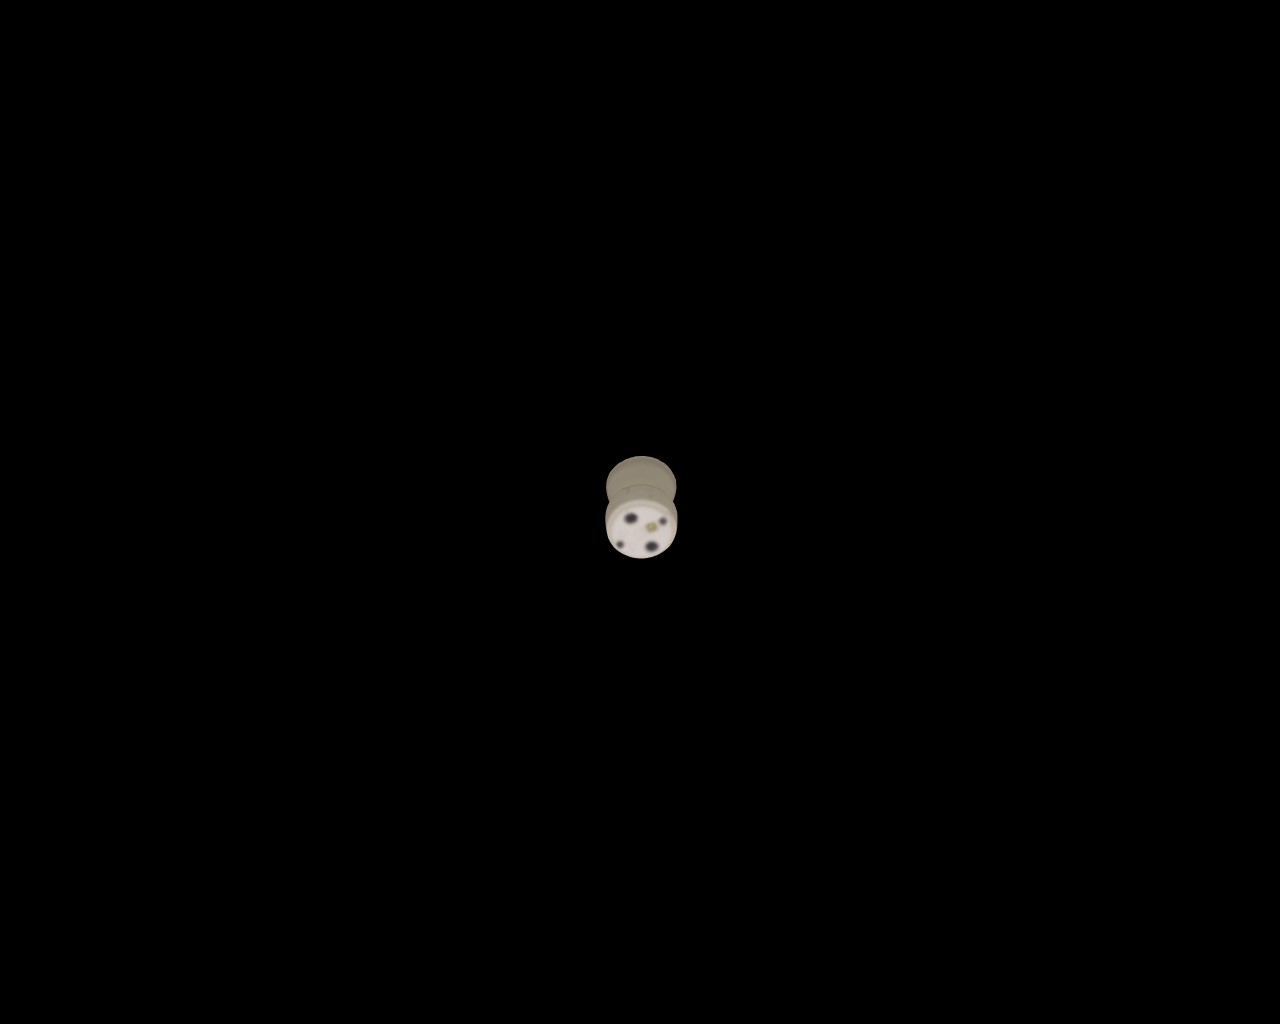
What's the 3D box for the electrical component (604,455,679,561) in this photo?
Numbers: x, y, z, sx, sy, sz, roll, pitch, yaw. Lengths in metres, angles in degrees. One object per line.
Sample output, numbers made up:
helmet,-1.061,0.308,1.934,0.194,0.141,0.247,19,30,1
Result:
electrical component,0.001,-0.003,0.650,0.045,0.044,0.055,0,32,0
